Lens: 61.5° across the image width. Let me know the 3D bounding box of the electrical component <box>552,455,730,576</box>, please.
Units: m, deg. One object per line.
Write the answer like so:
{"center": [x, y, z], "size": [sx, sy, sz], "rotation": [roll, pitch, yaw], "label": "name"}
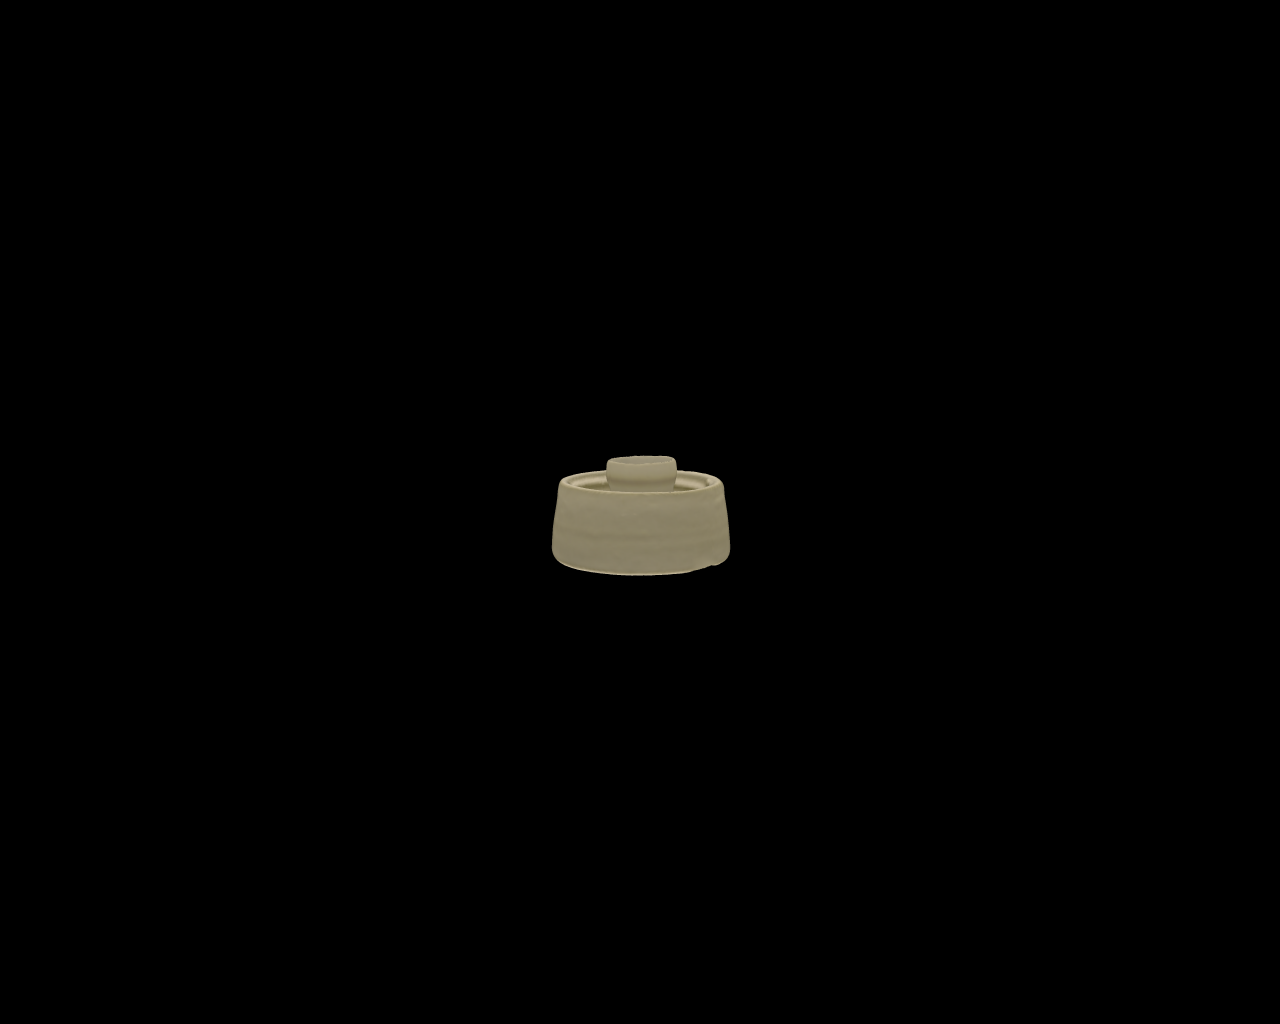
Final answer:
{"center": [0.001, -0.003, 0.650], "size": [0.108, 0.060, 0.108], "rotation": [0, 10, 0], "label": "electrical component"}
